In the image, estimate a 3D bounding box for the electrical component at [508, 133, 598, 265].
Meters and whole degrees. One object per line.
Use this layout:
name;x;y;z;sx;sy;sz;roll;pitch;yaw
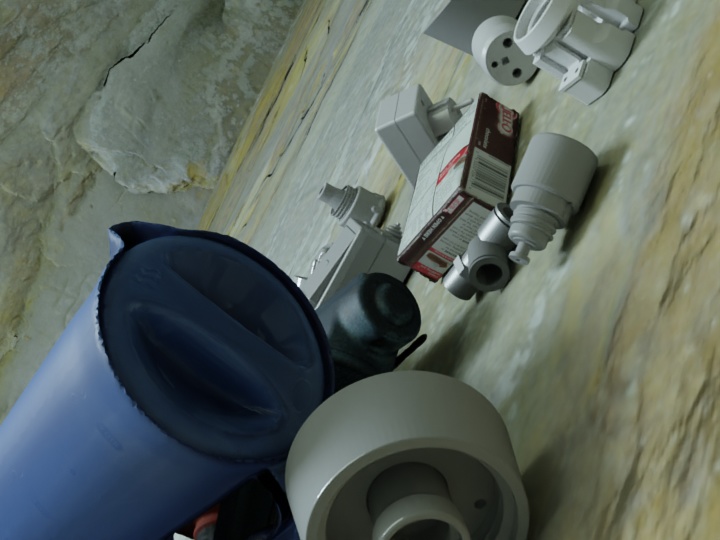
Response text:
electrical component;0.103;-0.040;0.600;0.078;0.040;0.040;-65;13;-13

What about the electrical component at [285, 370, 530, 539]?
electrical component;0.023;0.106;0.478;0.108;0.108;0.060;-58;20;17

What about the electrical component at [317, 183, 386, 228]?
electrical component;-0.010;-0.061;1.023;0.048;0.062;0.048;-57;14;23

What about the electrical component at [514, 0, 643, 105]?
electrical component;0.133;-0.150;0.670;0.058;0.057;0.078;-36;29;63

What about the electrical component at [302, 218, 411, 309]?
electrical component;0.000;0.000;0.866;0.096;0.061;0.061;-61;13;5

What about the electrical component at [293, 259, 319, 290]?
electrical component;-0.049;0.029;1.010;0.077;0.044;0.079;-155;78;-77

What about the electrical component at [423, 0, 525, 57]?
electrical component;0.104;-0.235;0.936;0.099;0.064;0.099;-57;14;23

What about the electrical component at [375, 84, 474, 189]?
electrical component;0.062;-0.115;0.870;0.077;0.065;0.047;-22;32;24

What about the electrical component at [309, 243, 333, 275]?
electrical component;-0.033;0.000;1.050;0.061;0.035;0.035;-47;20;53

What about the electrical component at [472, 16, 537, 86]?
electrical component;0.111;-0.166;0.816;0.045;0.045;0.055;-58;14;18

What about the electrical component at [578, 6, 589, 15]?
electrical component;0.151;-0.198;0.731;0.062;0.048;0.048;-61;11;-26
